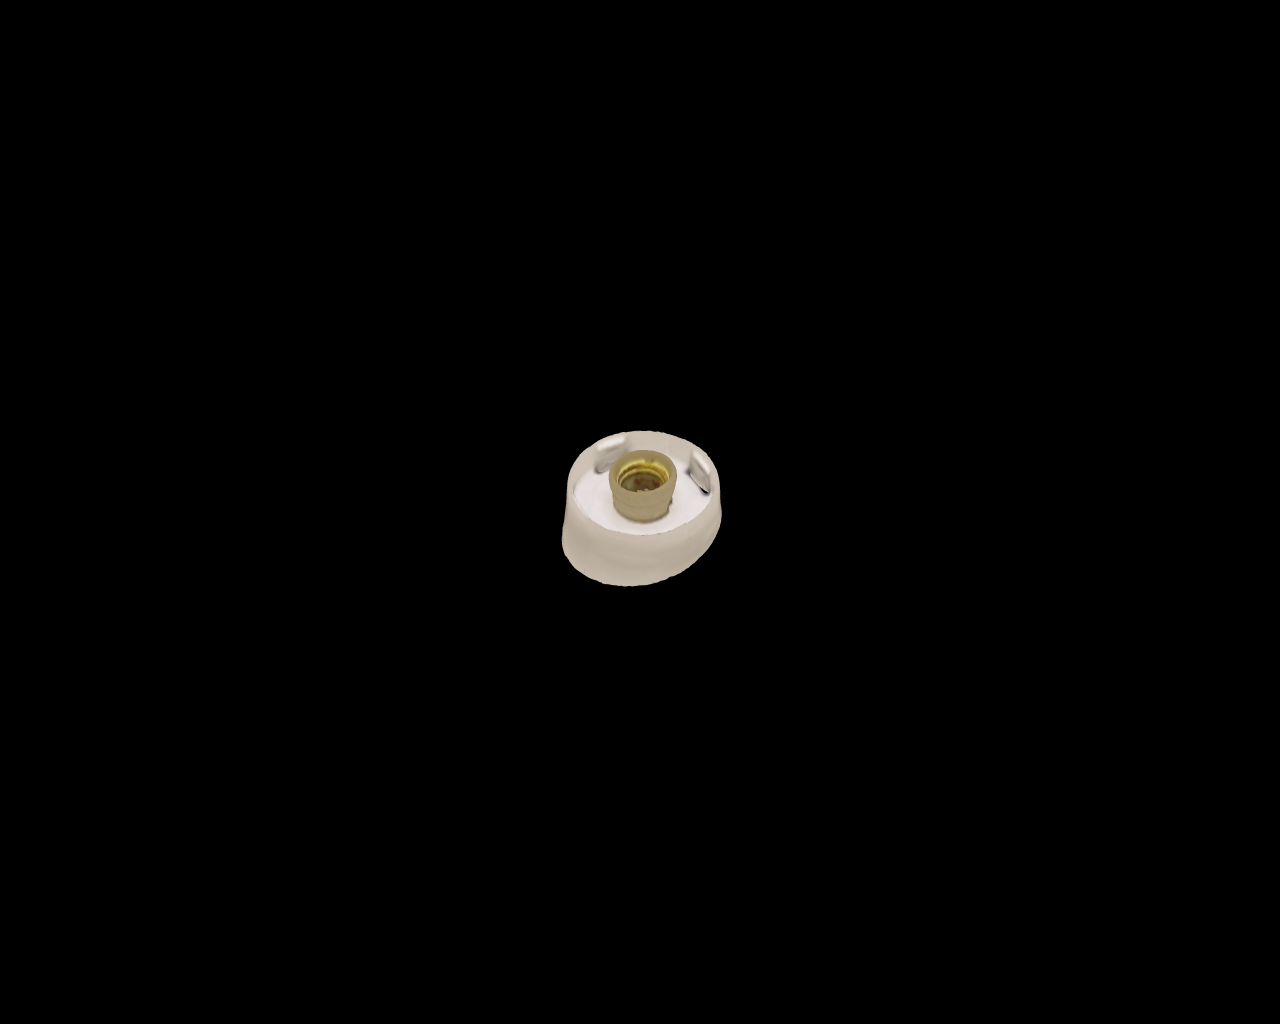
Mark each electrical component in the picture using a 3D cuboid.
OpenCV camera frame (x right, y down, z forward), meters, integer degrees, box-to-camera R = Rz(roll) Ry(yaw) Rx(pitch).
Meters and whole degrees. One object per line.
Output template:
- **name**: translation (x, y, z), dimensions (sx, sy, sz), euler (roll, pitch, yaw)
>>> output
- **electrical component**: translation (0.001, -0.003, 0.650), dimensions (0.099, 0.099, 0.064), euler (0, -44, 0)
